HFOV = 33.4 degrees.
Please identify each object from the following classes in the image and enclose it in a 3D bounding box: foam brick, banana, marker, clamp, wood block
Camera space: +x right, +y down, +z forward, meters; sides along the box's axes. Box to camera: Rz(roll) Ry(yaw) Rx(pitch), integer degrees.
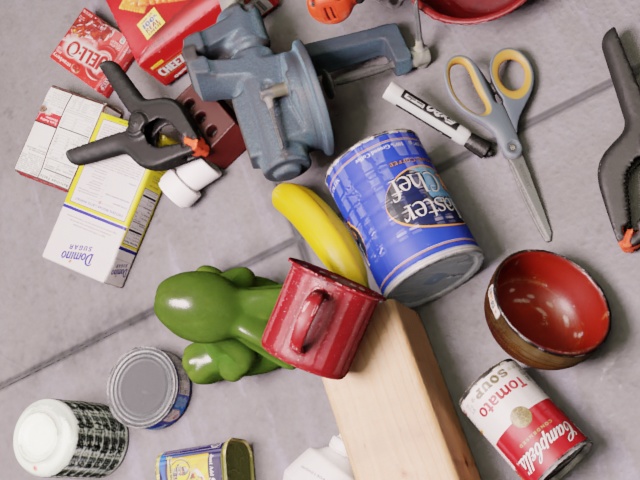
[{"bbox_3d":[-0.118,-0.125,1.153,0.053,0.051,0.078,-44,65,8],"label":"foam brick"},{"bbox_3d":[-0.006,-0.010,1.038,0.037,0.070,0.198,-19,44,-19],"label":"banana"},{"bbox_3d":[0.117,-0.116,1.044,0.121,0.020,0.020,32,91,2],"label":"marker"},{"bbox_3d":[0.303,-0.093,0.973,0.165,0.036,0.210,25,88,27],"label":"clamp"},{"bbox_3d":[-0.190,-0.129,1.140,0.172,0.039,0.120,10,90,24],"label":"clamp"},{"bbox_3d":[0.074,0.170,0.974,0.090,0.090,0.206,-25,68,15],"label":"wood block"}]

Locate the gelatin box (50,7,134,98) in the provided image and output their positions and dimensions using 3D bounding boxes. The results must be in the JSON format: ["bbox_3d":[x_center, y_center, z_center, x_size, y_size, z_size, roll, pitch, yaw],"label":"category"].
[{"bbox_3d":[-0.263,-0.220,1.252,0.089,0.030,0.073,37,93,27],"label":"gelatin box"}]

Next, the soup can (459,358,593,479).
[{"bbox_3d":[0.181,0.163,0.943,0.068,0.068,0.102,-45,64,7],"label":"soup can"}]

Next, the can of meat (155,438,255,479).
[{"bbox_3d":[-0.112,0.252,1.052,0.084,0.057,0.102,-13,71,22],"label":"can of meat"}]

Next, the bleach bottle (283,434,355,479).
[{"bbox_3d":[-0.020,0.299,0.998,0.103,0.068,0.251,25,85,23],"label":"bleach bottle"}]

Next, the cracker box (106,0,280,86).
[{"bbox_3d":[-0.166,-0.309,1.210,0.164,0.072,0.214,-34,65,12],"label":"cracker box"}]

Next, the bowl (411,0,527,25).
[{"bbox_3d":[0.162,-0.281,1.071,0.162,0.055,0.162,-6,74,22],"label":"bowl"}]

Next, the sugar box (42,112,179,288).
[{"bbox_3d":[-0.231,-0.044,1.185,0.093,0.048,0.176,21,89,25],"label":"sugar box"}]

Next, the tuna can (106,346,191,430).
[{"bbox_3d":[-0.179,0.156,1.117,0.086,0.033,0.086,-6,75,22],"label":"tuna can"}]

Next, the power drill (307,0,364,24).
[{"bbox_3d":[0.075,-0.302,1.042,0.188,0.057,0.184,-10,58,19],"label":"power drill"}]

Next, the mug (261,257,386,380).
[{"bbox_3d":[-0.002,0.070,0.920,0.093,0.117,0.081,23,93,8],"label":"mug"}]

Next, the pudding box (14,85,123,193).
[{"bbox_3d":[-0.291,-0.114,1.232,0.090,0.039,0.113,21,87,26],"label":"pudding box"}]

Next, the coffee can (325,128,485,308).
[{"bbox_3d":[0.079,-0.020,1.014,0.103,0.102,0.140,-31,66,13],"label":"coffee can"}]

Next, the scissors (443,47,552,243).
[{"bbox_3d":[0.196,-0.104,1.030,0.096,0.016,0.202,-33,80,-9],"label":"scissors"}]
